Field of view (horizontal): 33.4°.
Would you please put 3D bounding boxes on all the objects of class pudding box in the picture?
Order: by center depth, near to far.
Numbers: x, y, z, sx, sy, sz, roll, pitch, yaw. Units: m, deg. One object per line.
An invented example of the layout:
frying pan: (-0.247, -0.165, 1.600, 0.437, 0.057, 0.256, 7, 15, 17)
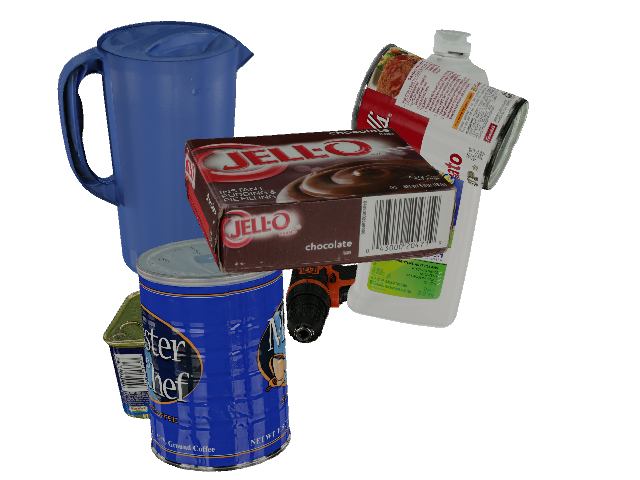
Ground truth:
pudding box: (-0.003, -0.022, 0.514, 0.113, 0.039, 0.090, -3, 26, -16)

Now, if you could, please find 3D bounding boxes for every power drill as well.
power drill: (0.054, 0.061, 1.241, 0.187, 0.057, 0.184, 0, 28, 3)

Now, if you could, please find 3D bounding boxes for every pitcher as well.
pitcher: (-0.156, -0.085, 1.047, 0.149, 0.243, 0.144, 11, 28, 17)

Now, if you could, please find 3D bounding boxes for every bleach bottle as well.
bleach bottle: (0.088, -0.055, 0.923, 0.102, 0.251, 0.068, 10, 17, 11)

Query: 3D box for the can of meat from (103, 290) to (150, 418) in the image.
can of meat: (-0.156, 0.105, 0.994, 0.057, 0.084, 0.102, -3, 25, 9)

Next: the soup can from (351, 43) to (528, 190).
soup can: (0.082, -0.084, 0.726, 0.102, 0.068, 0.068, 25, 7, 15)

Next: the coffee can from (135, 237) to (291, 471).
coffee can: (-0.075, 0.078, 0.760, 0.103, 0.140, 0.103, -2, 15, 0)
